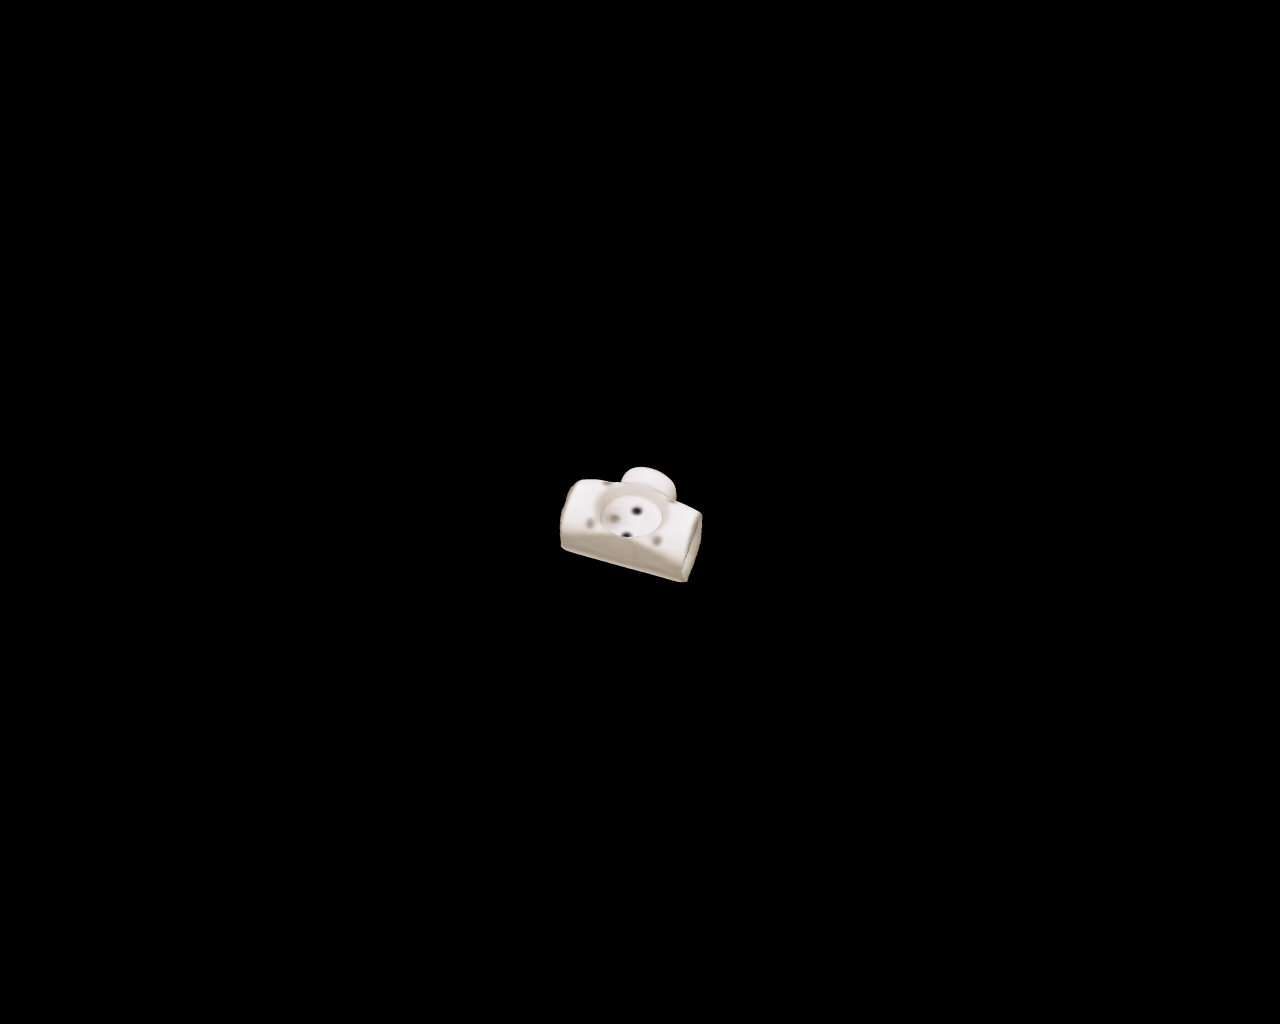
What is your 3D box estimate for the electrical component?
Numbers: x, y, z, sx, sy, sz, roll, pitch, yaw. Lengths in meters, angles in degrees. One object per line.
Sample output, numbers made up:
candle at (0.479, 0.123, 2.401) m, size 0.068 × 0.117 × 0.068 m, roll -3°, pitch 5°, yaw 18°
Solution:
electrical component at (0.001, -0.003, 0.650) m, size 0.077 × 0.079 × 0.044 m, roll 15°, pitch -35°, yaw 11°
